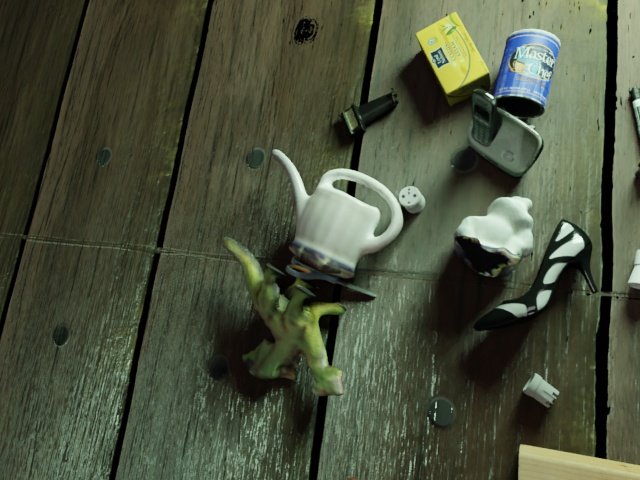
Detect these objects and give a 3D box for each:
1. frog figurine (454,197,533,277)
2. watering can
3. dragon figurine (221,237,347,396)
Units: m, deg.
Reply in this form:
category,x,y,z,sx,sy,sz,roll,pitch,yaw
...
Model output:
category,x,y,z,sx,sy,sz,roll,pitch,yaw
frog figurine,0.333,-0.014,0.975,0.138,0.120,0.162,11,45,33
watering can,0.003,-0.055,1.102,0.350,0.103,0.225,24,87,24
dragon figurine,-0.099,0.182,1.091,0.414,0.122,0.242,29,97,28
